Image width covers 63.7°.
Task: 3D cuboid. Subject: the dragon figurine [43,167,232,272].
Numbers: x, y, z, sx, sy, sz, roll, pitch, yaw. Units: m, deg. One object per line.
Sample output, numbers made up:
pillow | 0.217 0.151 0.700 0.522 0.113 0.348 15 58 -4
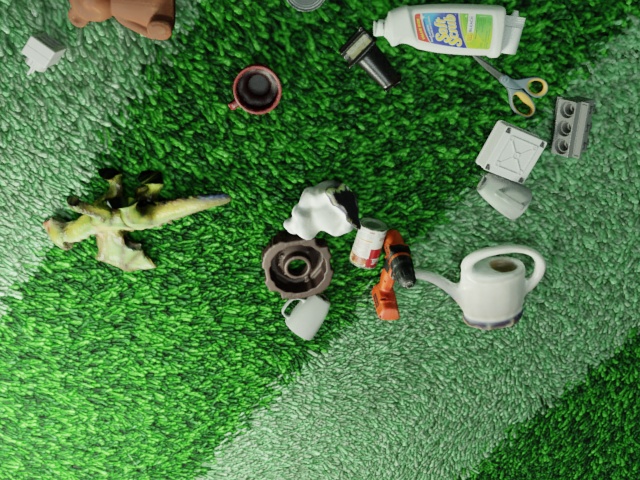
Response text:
dragon figurine | -0.407 -0.026 1.139 0.410 0.125 0.237 6 133 -7

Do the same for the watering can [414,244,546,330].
watering can | 0.383 0.119 1.265 0.348 0.106 0.220 -10 117 -2

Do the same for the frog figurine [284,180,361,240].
frog figurine | 0.004 -0.058 1.155 0.157 0.126 0.135 -25 132 36
